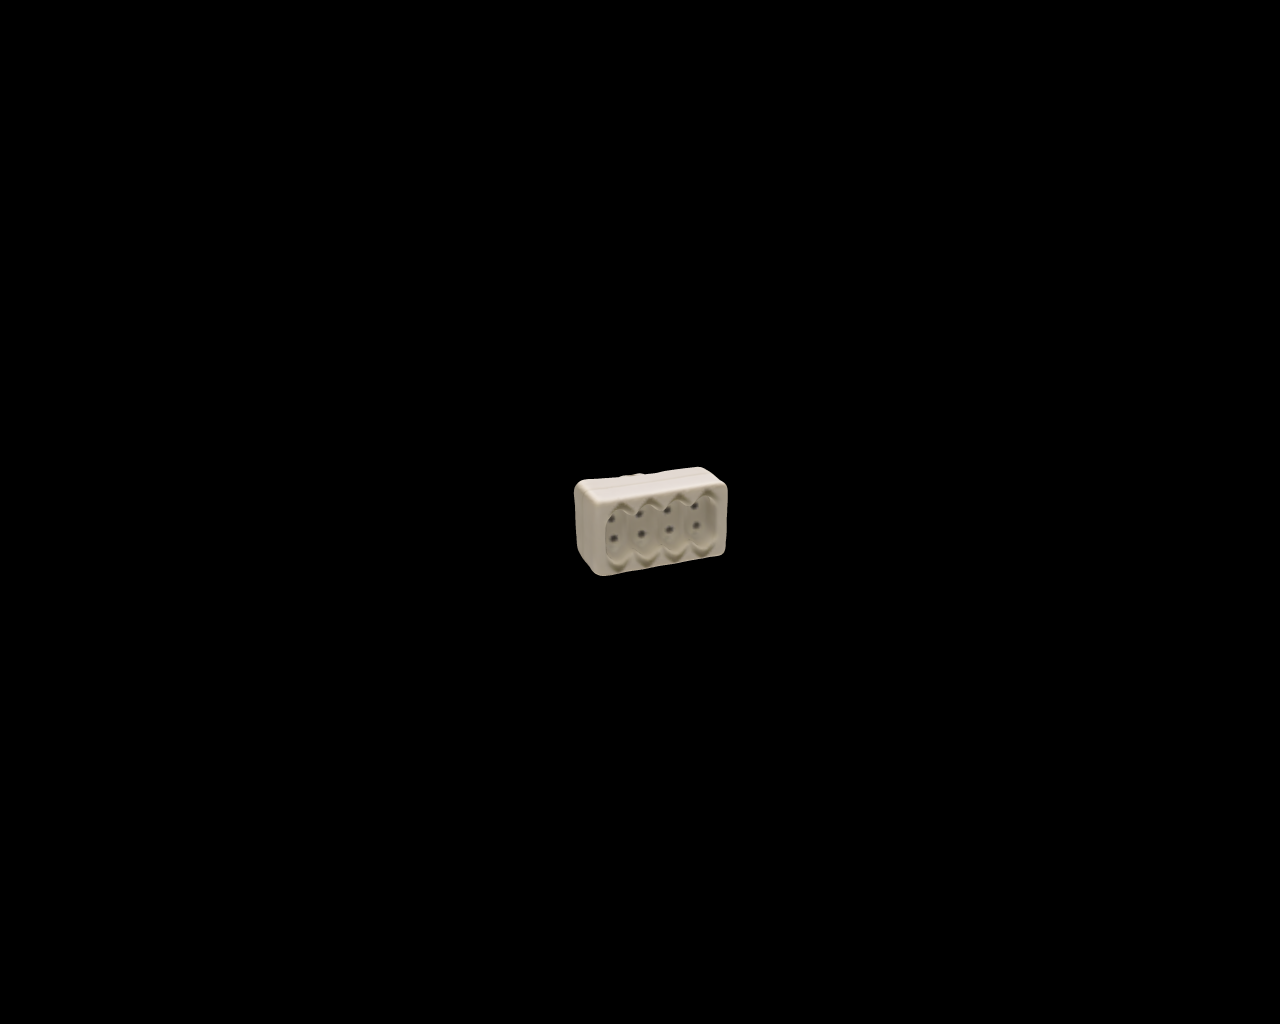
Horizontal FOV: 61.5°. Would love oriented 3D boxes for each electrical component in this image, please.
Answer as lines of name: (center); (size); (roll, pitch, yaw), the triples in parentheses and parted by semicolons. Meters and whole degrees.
electrical component: (0.001, -0.003, 0.650); (0.083, 0.047, 0.076); (-8, 24, -18)
